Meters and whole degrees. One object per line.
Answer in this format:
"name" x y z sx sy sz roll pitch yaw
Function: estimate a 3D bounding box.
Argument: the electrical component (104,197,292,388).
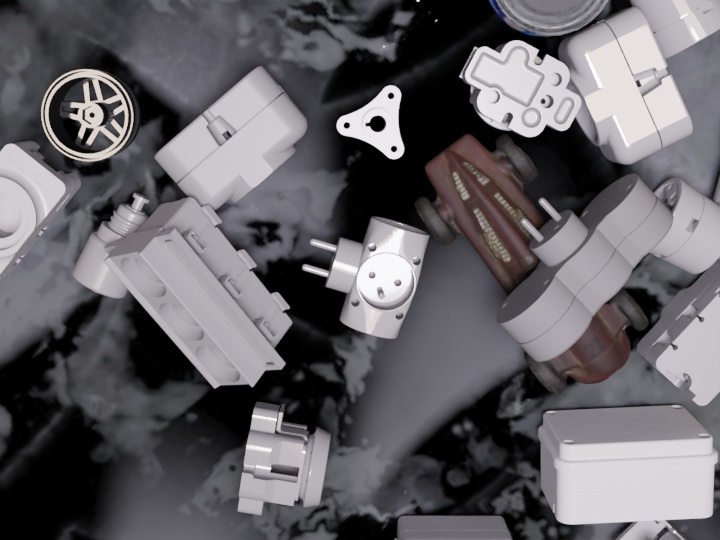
"electrical component" -0.105 0.015 0.728 0.121 0.079 0.063 54 52 -25

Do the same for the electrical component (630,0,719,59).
"electrical component" 0.216 -0.176 0.730 0.055 0.055 0.047 -30 95 3

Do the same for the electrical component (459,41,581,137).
"electrical component" 0.106 -0.123 0.733 0.078 0.057 0.058 27 98 -6

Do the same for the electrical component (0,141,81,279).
"electrical component" -0.242 -0.039 0.736 0.050 0.055 0.089 39 96 -7

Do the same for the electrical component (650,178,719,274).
"electrical component" 0.227 -0.029 0.755 0.047 0.055 0.055 29 97 -10

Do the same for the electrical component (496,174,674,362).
"electrical component" 0.137 -0.014 0.707 0.073 0.052 0.138 45 77 -10

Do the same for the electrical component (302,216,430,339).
"electrical component" 0.000 0.000 0.756 0.079 0.044 0.077 17 98 -5

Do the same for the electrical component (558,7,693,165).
"electrical component" 0.177 -0.123 0.737 0.059 0.053 0.095 -27 99 3

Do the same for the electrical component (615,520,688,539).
"electrical component" 0.231 0.219 0.791 0.081 0.064 0.042 42 97 -8

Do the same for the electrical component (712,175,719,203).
"electrical component" 0.273 -0.079 0.755 0.044 0.044 0.065 4 95 -2

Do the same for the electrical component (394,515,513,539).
"electrical component" 0.062 0.219 0.786 0.096 0.061 0.061 0 99 -2

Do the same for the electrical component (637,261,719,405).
"electrical component" 0.248 0.043 0.766 0.050 0.055 0.089 41 96 -8

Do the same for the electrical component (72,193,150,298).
"electrical component" -0.169 -0.017 0.750 0.040 0.040 0.078 27 97 -6

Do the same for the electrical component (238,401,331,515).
"electrical component" -0.053 0.138 0.772 0.057 0.058 0.078 10 99 -1

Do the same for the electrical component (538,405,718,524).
"electrical component" 0.189 0.137 0.769 0.113 0.078 0.057 -2 102 -1

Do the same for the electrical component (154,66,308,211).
"electrical component" -0.084 -0.086 0.735 0.095 0.053 0.059 -40 98 5
